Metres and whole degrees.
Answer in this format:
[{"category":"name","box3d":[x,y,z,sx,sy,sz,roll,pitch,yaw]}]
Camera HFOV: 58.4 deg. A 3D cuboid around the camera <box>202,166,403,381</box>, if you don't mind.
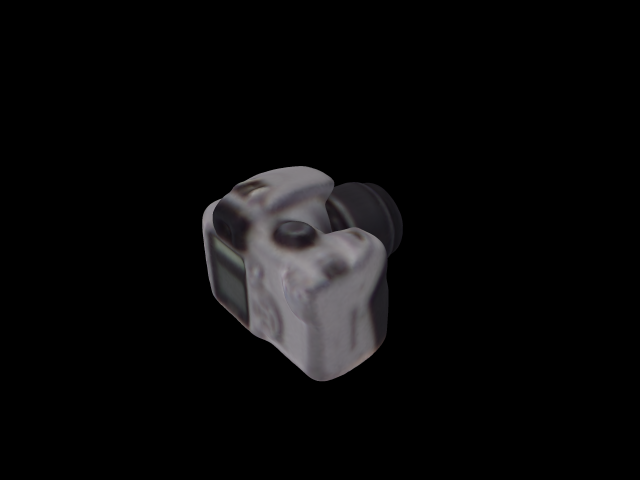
[{"category":"camera","box3d":[0.004,0.001,0.400,0.137,0.101,0.142,-22,36,-33]}]
